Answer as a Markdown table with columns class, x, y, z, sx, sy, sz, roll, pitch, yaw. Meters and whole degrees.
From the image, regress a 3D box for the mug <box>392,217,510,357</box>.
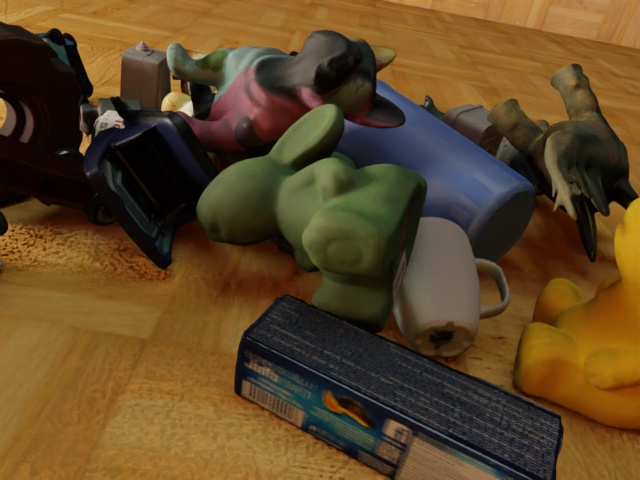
| class | x | y | z | sx | sy | sz | roll | pitch | yaw |
| --- | --- | --- | --- | --- | --- | --- | --- | --- | --- |
| mug | 0.107 | 0.047 | 0.458 | 0.110 | 0.080 | 0.107 | 10 | 42 | -7 |

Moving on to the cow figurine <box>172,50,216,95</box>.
| class | x | y | z | sx | sy | sz | roll | pitch | yaw |
| --- | --- | --- | --- | --- | --- | --- | --- | --- | --- |
| cow figurine | -0.156 | -0.227 | 0.808 | 0.127 | 0.085 | 0.195 | 3 | 29 | -8 |

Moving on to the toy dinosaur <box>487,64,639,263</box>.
| class | x | y | z | sx | sy | sz | roll | pitch | yaw |
| --- | --- | --- | --- | --- | --- | --- | --- | --- | --- |
| toy dinosaur | 0.279 | -0.082 | 0.578 | 0.471 | 0.105 | 0.198 | -6 | 66 | -54 |

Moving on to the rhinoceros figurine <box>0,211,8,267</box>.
| class | x | y | z | sx | sy | sz | roll | pitch | yaw |
| --- | --- | --- | --- | --- | --- | --- | --- | --- | --- |
| rhinoceros figurine | -0.300 | 0.022 | 0.363 | 0.112 | 0.073 | 0.190 | 12 | 31 | 5 |

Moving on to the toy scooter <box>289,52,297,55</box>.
| class | x | y | z | sx | sy | sz | roll | pitch | yaw |
| --- | --- | --- | --- | --- | --- | --- | --- | --- | --- |
| toy scooter | 0.030 | -0.247 | 0.903 | 0.184 | 0.075 | 0.135 | 44 | 19 | 27 |

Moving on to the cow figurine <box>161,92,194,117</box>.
| class | x | y | z | sx | sy | sz | roll | pitch | yaw |
| --- | --- | --- | --- | --- | --- | --- | --- | --- | --- |
| cow figurine | -0.122 | -0.142 | 0.695 | 0.167 | 0.068 | 0.098 | 2 | 49 | -11 |

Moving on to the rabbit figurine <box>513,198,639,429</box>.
| class | x | y | z | sx | sy | sz | roll | pitch | yaw |
| --- | --- | --- | --- | --- | --- | --- | --- | --- | --- |
| rabbit figurine | 0.240 | 0.054 | 0.390 | 0.163 | 0.173 | 0.122 | 28 | 31 | 33 |

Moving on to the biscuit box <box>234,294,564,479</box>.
| class | x | y | z | sx | sy | sz | roll | pitch | yaw |
| --- | --- | --- | --- | --- | --- | --- | --- | --- | --- |
| biscuit box | 0.043 | 0.106 | 0.349 | 0.203 | 0.059 | 0.063 | 23 | 35 | 18 |

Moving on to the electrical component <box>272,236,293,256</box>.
| class | x | y | z | sx | sy | sz | roll | pitch | yaw |
| --- | --- | --- | --- | --- | --- | --- | --- | --- | --- |
| electrical component | -0.001 | -0.002 | 0.521 | 0.075 | 0.047 | 0.119 | 23 | 34 | 19 |

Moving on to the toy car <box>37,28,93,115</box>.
| class | x | y | z | sx | sy | sz | roll | pitch | yaw |
| --- | --- | --- | --- | --- | --- | --- | --- | --- | --- |
| toy car | -0.365 | -0.214 | 0.704 | 0.103 | 0.109 | 0.162 | -17 | 29 | -11 |

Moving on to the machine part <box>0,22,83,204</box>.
| class | x | y | z | sx | sy | sz | roll | pitch | yaw |
| --- | --- | --- | --- | --- | --- | --- | --- | --- | --- |
| machine part | -0.302 | -0.110 | 0.491 | 0.056 | 0.179 | 0.179 | 29 | 35 | 24 |

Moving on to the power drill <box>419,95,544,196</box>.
| class | x | y | z | sx | sy | sz | roll | pitch | yaw |
| --- | --- | --- | --- | --- | --- | --- | --- | --- | --- |
| power drill | 0.239 | -0.148 | 0.806 | 0.207 | 0.085 | 0.232 | 13 | 31 | 11 |

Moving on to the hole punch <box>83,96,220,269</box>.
| class | x | y | z | sx | sy | sz | roll | pitch | yaw |
| --- | --- | --- | --- | --- | --- | --- | --- | --- | --- |
| hole punch | -0.153 | -0.047 | 0.479 | 0.092 | 0.142 | 0.116 | -46 | 35 | -20 |

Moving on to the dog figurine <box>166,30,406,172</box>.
| class | x | y | z | sx | sy | sz | roll | pitch | yaw |
| --- | --- | --- | --- | --- | --- | --- | --- | --- | --- |
| dog figurine | -0.030 | -0.130 | 0.534 | 0.219 | 0.191 | 0.108 | -4 | 73 | 3 |

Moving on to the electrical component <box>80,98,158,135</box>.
| class | x | y | z | sx | sy | sz | roll | pitch | yaw |
| --- | --- | --- | --- | --- | --- | --- | --- | --- | --- |
| electrical component | -0.251 | -0.148 | 0.687 | 0.102 | 0.045 | 0.078 | -9 | 65 | -25 |

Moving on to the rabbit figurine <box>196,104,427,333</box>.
| class | x | y | z | sx | sy | sz | roll | pitch | yaw |
| --- | --- | --- | --- | --- | --- | --- | --- | --- | --- |
| rabbit figurine | -0.011 | -0.032 | 0.419 | 0.170 | 0.121 | 0.159 | 14 | 60 | 17 |

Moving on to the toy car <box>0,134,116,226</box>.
| class | x | y | z | sx | sy | sz | roll | pitch | yaw |
| --- | --- | --- | --- | --- | --- | --- | --- | --- | --- |
| toy car | -0.253 | -0.058 | 0.456 | 0.089 | 0.053 | 0.202 | 43 | 9 | 20 |
